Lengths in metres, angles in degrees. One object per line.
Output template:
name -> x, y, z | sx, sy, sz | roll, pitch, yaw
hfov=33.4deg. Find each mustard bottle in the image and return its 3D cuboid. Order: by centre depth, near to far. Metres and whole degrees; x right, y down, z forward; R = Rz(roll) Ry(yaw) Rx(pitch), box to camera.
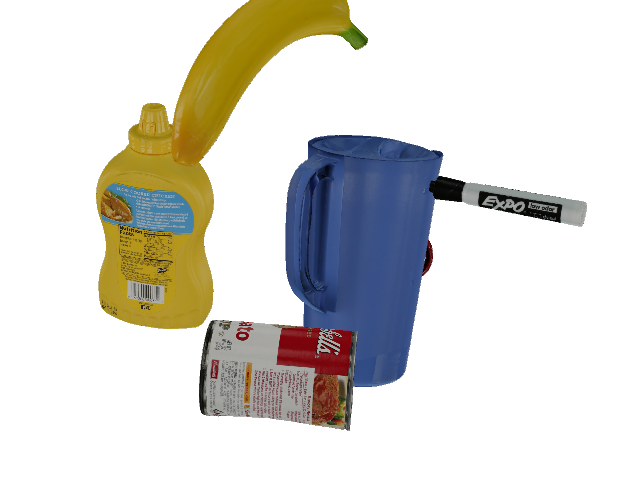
mustard bottle -> -0.137, -0.021, 0.886 | 0.096, 0.192, 0.058 | 9, 29, 10

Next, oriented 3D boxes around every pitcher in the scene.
pitcher -> 0.036, 0.020, 1.067 | 0.149, 0.243, 0.145 | 5, 14, -2

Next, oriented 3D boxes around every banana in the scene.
banana -> -0.035, -0.122, 0.697 | 0.037, 0.069, 0.197 | -12, 22, 50

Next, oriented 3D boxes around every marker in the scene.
marker -> 0.141, -0.031, 0.814 | 0.121, 0.020, 0.020 | 12, 5, 23

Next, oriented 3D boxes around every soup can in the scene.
soup can -> -0.027, 0.092, 0.732 | 0.102, 0.068, 0.068 | 5, 0, 3

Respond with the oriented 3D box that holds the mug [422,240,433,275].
mug -> 0.074, 0.019, 1.253 | 0.117, 0.081, 0.093 | 3, 25, -8
